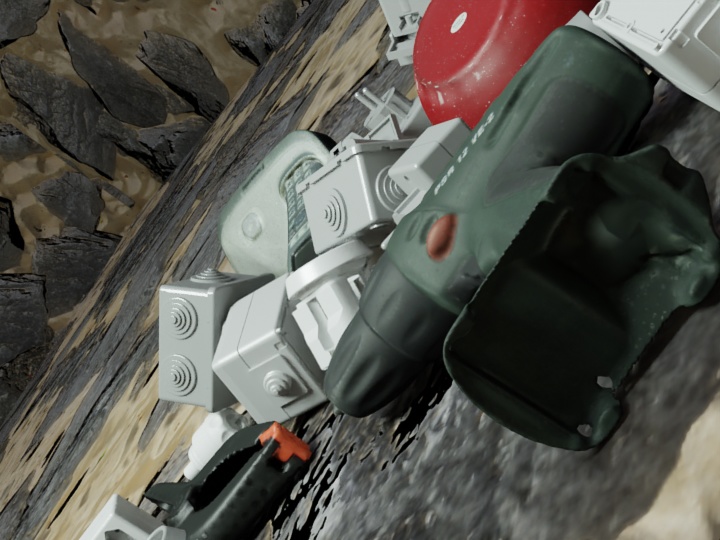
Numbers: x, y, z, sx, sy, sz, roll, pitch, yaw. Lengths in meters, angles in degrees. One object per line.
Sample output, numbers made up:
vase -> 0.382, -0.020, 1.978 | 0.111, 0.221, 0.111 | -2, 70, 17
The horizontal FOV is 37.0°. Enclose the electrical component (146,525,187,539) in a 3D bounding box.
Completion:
electrical component -> -0.098, 0.174, 0.599 | 0.048, 0.055, 0.066 | -59, 15, -20

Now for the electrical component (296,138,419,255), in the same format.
electrical component -> 0.020, -0.045, 0.672 | 0.100, 0.100, 0.048 | -26, 74, 60

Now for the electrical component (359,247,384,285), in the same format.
electrical component -> 0.000, 0.000, 0.723 | 0.043, 0.043, 0.081 | -39, 20, 44

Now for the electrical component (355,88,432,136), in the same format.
electrical component -> 0.029, -0.114, 0.828 | 0.047, 0.077, 0.066 | -57, 15, -12

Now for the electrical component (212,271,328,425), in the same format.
electrical component -> -0.057, 0.057, 0.704 | 0.061, 0.061, 0.096 | -29, 22, 17

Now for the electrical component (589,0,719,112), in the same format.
electrical component -> 0.155, -0.108, 0.467 | 0.061, 0.061, 0.096 | -52, 21, 13

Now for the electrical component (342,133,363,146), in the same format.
electrical component -> -0.008, -0.086, 0.950 | 0.062, 0.043, 0.043 | -54, 14, 1

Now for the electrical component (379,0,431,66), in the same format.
electrical component -> 0.079, -0.201, 0.795 | 0.121, 0.063, 0.078 | -9, 37, 25

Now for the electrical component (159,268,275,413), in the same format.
electrical component -> -0.104, 0.048, 0.780 | 0.100, 0.048, 0.099 | -16, -70, -65

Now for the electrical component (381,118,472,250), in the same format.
electrical component -> 0.044, -0.033, 0.597 | 0.076, 0.066, 0.047 | -48, 13, -11

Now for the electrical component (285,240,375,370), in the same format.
electrical component -> -0.009, 0.019, 0.638 | 0.058, 0.057, 0.078 | -24, -8, -40

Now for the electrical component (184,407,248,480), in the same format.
electrical component -> -0.107, 0.129, 0.776 | 0.061, 0.035, 0.035 | -50, 15, 25

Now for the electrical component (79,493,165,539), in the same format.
electrical component -> -0.192, 0.213, 0.819 | 0.083, 0.047, 0.075 | -52, 14, 4

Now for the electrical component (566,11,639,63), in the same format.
electrical component -> 0.114, -0.094, 0.586 | 0.077, 0.043, 0.079 | -49, 16, 18

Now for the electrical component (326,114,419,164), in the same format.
electrical component -> 0.014, -0.067, 0.769 | 0.042, 0.064, 0.081 | -38, 63, 46
